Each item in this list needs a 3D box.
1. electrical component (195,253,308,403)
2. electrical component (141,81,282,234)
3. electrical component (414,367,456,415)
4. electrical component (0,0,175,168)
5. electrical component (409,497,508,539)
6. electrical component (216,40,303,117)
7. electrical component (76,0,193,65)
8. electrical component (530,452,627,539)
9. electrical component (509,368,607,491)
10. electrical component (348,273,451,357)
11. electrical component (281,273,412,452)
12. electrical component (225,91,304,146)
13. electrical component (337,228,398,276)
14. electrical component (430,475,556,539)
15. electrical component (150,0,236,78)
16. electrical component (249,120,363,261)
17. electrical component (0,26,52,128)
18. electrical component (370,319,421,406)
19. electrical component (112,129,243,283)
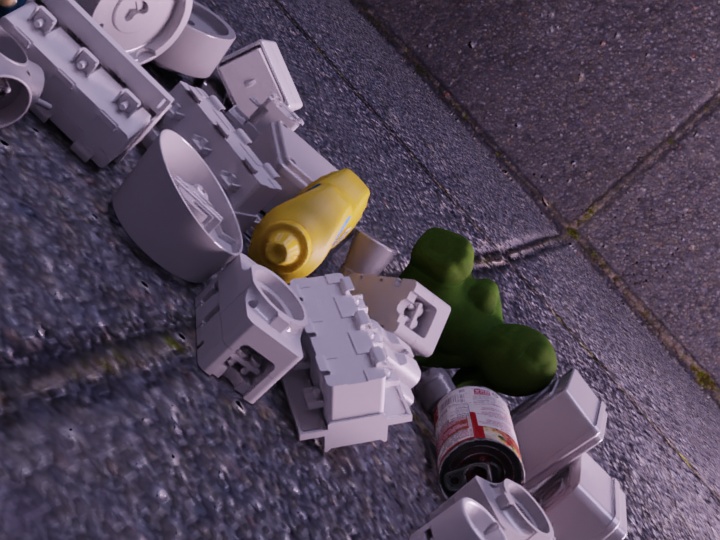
[{"bbox_3d":[-0.073,0.035,0.722,0.050,0.056,0.089,39,17,-27],"label":"electrical component"},{"bbox_3d":[-0.126,-0.093,0.894,0.121,0.063,0.079,51,15,17],"label":"electrical component"},{"bbox_3d":[0.074,0.118,0.958,0.035,0.035,0.061,25,28,-54],"label":"electrical component"},{"bbox_3d":[-0.207,-0.137,0.779,0.121,0.079,0.063,45,37,-9],"label":"electrical component"},{"bbox_3d":[0.069,0.189,0.734,0.055,0.047,0.055,43,15,-15],"label":"electrical component"},{"bbox_3d":[-0.109,-0.197,1.181,0.096,0.062,0.061,66,15,-4],"label":"electrical component"},{"bbox_3d":[-0.212,-0.243,0.967,0.060,0.108,0.108,47,13,24],"label":"electrical component"},{"bbox_3d":[0.186,0.213,0.936,0.057,0.078,0.113,45,15,3],"label":"electrical component"},{"bbox_3d":[0.165,0.148,0.979,0.056,0.109,0.109,54,15,5],"label":"electrical component"},{"bbox_3d":[0.028,0.040,0.924,0.056,0.050,0.089,36,-19,-36],"label":"electrical component"},{"bbox_3d":[-0.018,0.060,0.763,0.121,0.079,0.063,-114,-159,-50],"label":"electrical component"},{"bbox_3d":[-0.097,-0.146,1.114,0.081,0.064,0.042,45,16,-10],"label":"electrical component"},{"bbox_3d":[0.000,0.000,0.995,0.044,0.065,0.044,30,5,-3],"label":"electrical component"},{"bbox_3d":[0.106,0.194,0.803,0.089,0.056,0.050,33,20,-43],"label":"electrical component"},{"bbox_3d":[-0.187,-0.234,1.082,0.108,0.060,0.108,28,21,-12],"label":"electrical component"},{"bbox_3d":[-0.058,-0.079,1.058,0.109,0.056,0.108,39,16,-26],"label":"electrical component"},{"bbox_3d":[-0.237,-0.128,0.713,0.079,0.044,0.077,26,25,-55],"label":"electrical component"},{"bbox_3d":[0.006,0.072,0.844,0.057,0.058,0.078,40,16,-34],"label":"electrical component"},{"bbox_3d":[-0.125,-0.042,0.762,0.099,0.064,0.099,43,15,-15],"label":"electrical component"}]
